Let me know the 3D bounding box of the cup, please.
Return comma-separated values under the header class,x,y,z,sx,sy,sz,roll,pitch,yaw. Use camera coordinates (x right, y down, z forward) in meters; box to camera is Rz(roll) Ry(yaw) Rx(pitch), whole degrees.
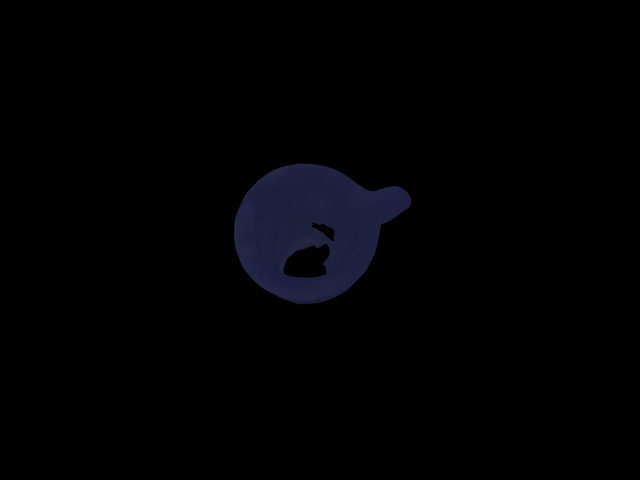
class,x,y,z,sx,sy,sz,roll,pitch,yaw
cup,0.004,0.001,0.400,0.118,0.095,0.091,-21,72,-7
